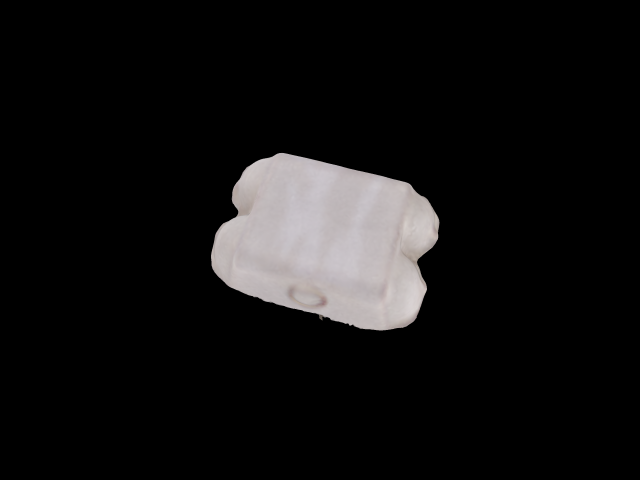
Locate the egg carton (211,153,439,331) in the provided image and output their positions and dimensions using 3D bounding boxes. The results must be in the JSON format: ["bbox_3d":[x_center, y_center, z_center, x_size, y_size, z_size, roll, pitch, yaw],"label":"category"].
[{"bbox_3d":[0.004,0.001,0.400,0.150,0.069,0.107,14,64,7],"label":"egg carton"}]
